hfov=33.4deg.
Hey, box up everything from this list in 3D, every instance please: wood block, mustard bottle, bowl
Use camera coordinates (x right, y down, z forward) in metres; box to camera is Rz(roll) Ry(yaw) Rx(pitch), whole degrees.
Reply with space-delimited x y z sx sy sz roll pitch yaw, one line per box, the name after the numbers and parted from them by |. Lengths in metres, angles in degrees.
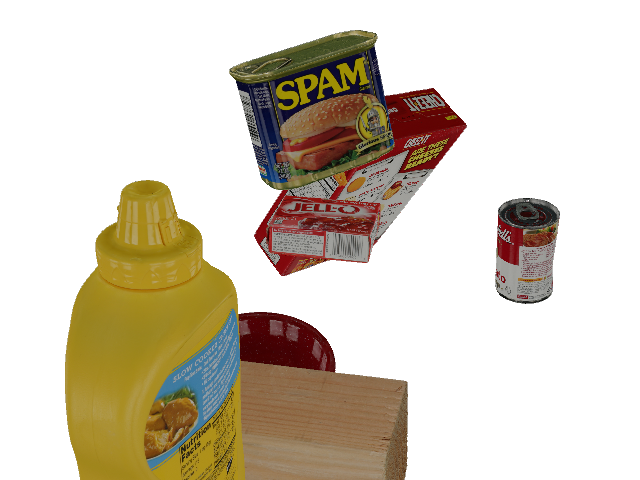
-0.044 0.151 0.790 0.206 0.090 0.090 6 31 14 | wood block
-0.067 0.065 0.444 0.058 0.192 0.096 13 30 21 | mustard bottle
-0.064 0.143 1.057 0.162 0.055 0.162 -2 37 2 | bowl

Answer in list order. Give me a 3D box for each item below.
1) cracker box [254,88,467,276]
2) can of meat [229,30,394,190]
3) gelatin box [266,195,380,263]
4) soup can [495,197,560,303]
0.040 -0.066 1.187 0.163 0.072 0.214 -17 -29 -44 | cracker box
-0.003 -0.091 0.742 0.102 0.084 0.058 -21 22 -18 | can of meat
0.004 -0.012 0.923 0.089 0.030 0.073 6 24 9 | gelatin box
0.234 0.012 1.212 0.068 0.102 0.068 -2 30 1 | soup can
